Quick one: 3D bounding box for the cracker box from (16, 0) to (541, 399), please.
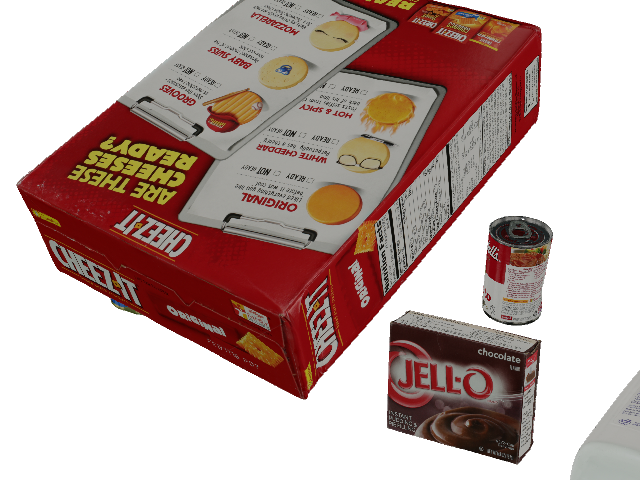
[{"bbox_3d":[-0.013,-0.044,0.533,0.164,0.072,0.213,23,55,30],"label":"cracker box"}]

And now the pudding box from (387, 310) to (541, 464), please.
[{"bbox_3d":[0.107,0.109,0.808,0.114,0.090,0.039,10,21,28],"label":"pudding box"}]

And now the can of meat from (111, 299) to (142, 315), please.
[{"bbox_3d":[-0.109,-0.006,0.731,0.057,0.084,0.102,7,24,7],"label":"can of meat"}]

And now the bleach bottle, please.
[{"bbox_3d":[0.242,0.101,0.643,0.103,0.068,0.250,18,29,30],"label":"bleach bottle"}]

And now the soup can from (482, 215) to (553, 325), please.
[{"bbox_3d":[0.214,0.033,1.168,0.068,0.102,0.068,0,30,0],"label":"soup can"}]
